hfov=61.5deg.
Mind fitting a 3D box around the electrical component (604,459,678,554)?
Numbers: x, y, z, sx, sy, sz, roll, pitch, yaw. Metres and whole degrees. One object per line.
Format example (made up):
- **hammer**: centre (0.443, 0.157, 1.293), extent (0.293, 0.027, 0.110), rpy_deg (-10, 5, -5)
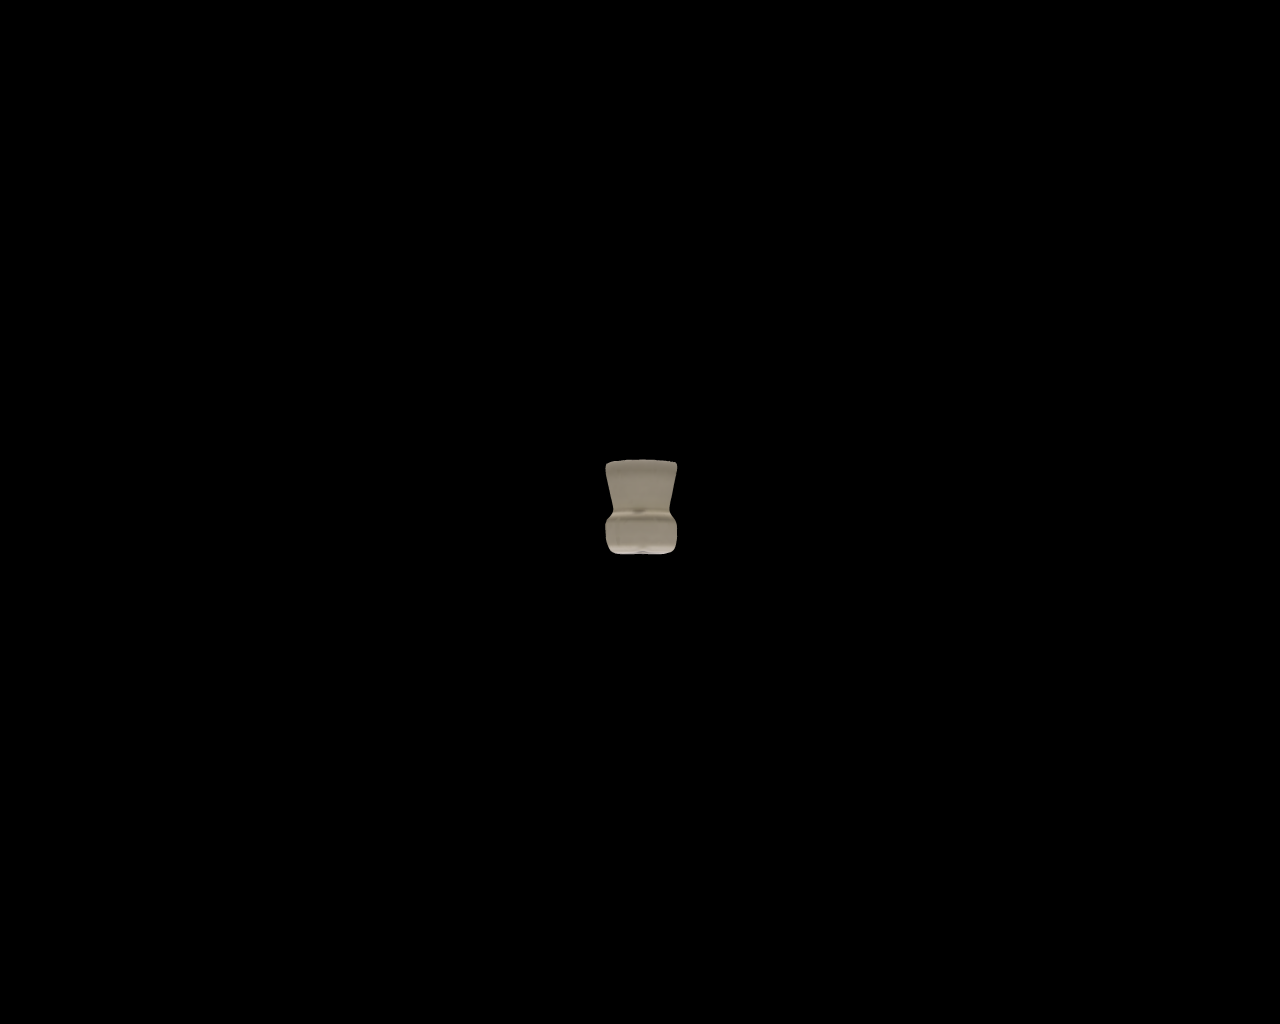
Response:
- **electrical component**: centre (0.001, -0.003, 0.650), extent (0.045, 0.055, 0.045), rpy_deg (0, -4, 0)
